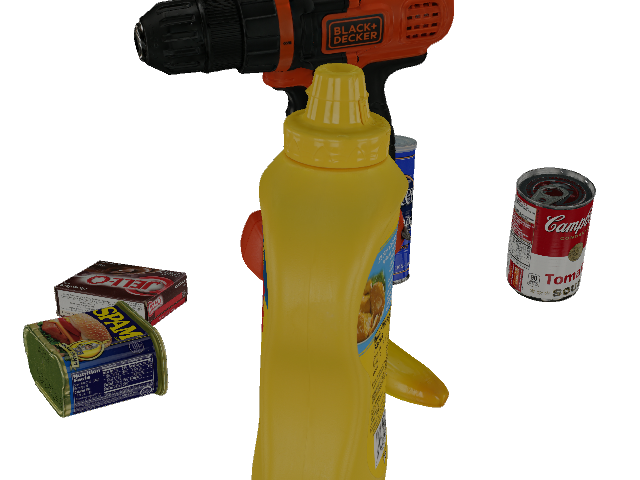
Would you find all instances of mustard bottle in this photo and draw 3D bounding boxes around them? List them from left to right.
[{"bbox_3d":[0.004,0.023,0.436,0.058,0.192,0.096,8,25,10],"label":"mustard bottle"}]

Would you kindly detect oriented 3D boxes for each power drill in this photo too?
[{"bbox_3d":[-0.013,-0.067,0.637,0.184,0.188,0.057,-10,37,-14],"label":"power drill"}]

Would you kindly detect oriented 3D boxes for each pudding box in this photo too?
[{"bbox_3d":[-0.211,0.057,1.137,0.114,0.039,0.090,5,18,20],"label":"pudding box"}]

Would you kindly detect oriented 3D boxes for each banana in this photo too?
[{"bbox_3d":[0.039,0.074,0.836,0.069,0.037,0.198,-5,23,-11],"label":"banana"}]

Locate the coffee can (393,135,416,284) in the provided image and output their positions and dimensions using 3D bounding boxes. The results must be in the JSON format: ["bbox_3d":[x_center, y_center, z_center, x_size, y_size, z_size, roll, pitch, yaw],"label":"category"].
[{"bbox_3d":[0.043,-0.034,1.079,0.103,0.140,0.103,2,13,-1],"label":"coffee can"}]

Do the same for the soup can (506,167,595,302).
[{"bbox_3d":[0.204,-0.004,0.953,0.068,0.102,0.068,0,33,0],"label":"soup can"}]

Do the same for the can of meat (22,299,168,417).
[{"bbox_3d":[-0.181,0.093,0.850,0.083,0.057,0.102,-12,23,-29],"label":"can of meat"}]
